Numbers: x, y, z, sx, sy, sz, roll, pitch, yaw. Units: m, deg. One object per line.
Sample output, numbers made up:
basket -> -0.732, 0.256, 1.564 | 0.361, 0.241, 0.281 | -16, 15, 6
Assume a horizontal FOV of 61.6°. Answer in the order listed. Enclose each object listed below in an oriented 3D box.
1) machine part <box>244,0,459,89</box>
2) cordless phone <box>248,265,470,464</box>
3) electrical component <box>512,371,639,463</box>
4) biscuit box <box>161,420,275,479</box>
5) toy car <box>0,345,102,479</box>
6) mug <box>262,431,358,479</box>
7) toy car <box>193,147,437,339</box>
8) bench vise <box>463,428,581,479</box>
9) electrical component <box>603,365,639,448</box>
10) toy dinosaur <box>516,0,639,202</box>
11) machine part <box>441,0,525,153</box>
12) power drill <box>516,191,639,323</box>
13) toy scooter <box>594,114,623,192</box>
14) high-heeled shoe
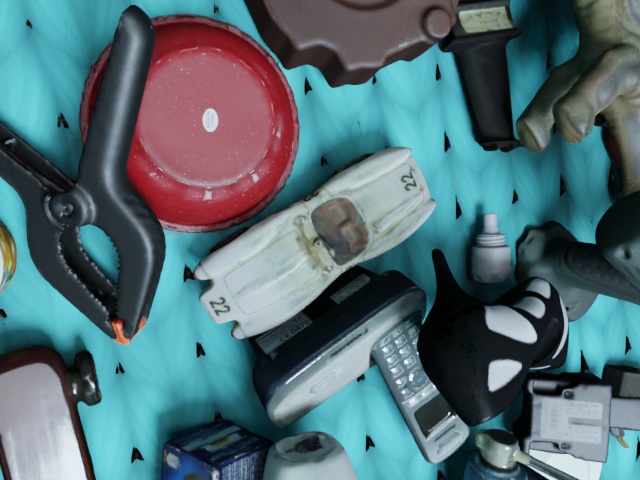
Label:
machine part -> 0.024, -0.205, 0.395 | 0.179, 0.056, 0.179 | -1, 94, -11
cordless phone -> 0.038, 0.125, 0.429 | 0.146, 0.089, 0.184 | -34, 110, -15
electrical component -> 0.245, 0.163, 0.500 | 0.119, 0.048, 0.074 | 7, 91, 8
biscuit box -> -0.080, 0.244, 0.396 | 0.063, 0.059, 0.202 | 0, 95, -54
toy car -> -0.181, 0.171, 0.367 | 0.089, 0.053, 0.202 | -16, 96, -29
mug -> -0.003, 0.192, 0.359 | 0.081, 0.109, 0.107 | -8, 93, -15
toy car -> -0.001, -0.001, 0.415 | 0.202, 0.056, 0.073 | -33, 105, -15
bench vise -> 0.103, 0.272, 0.432 | 0.240, 0.129, 0.223 | -6, 119, -39
electrical component -> 0.327, 0.173, 0.556 | 0.102, 0.045, 0.078 | 17, 90, -20
toy dinosaur -> 0.216, -0.232, 0.401 | 0.199, 0.105, 0.470 | -21, 106, -10
machine part -> 0.148, -0.143, 0.468 | 0.084, 0.039, 0.138 | -20, 99, -26
power drill -> 0.278, 0.050, 0.444 | 0.232, 0.207, 0.086 | 37, 88, -17
toy scooter -> 0.337, -0.107, 0.521 | 0.135, 0.075, 0.183 | -36, 101, -15
high-heeled shoe -> 0.157, 0.098, 0.415 | 0.248, 0.145, 0.086 | 32, 124, -33
